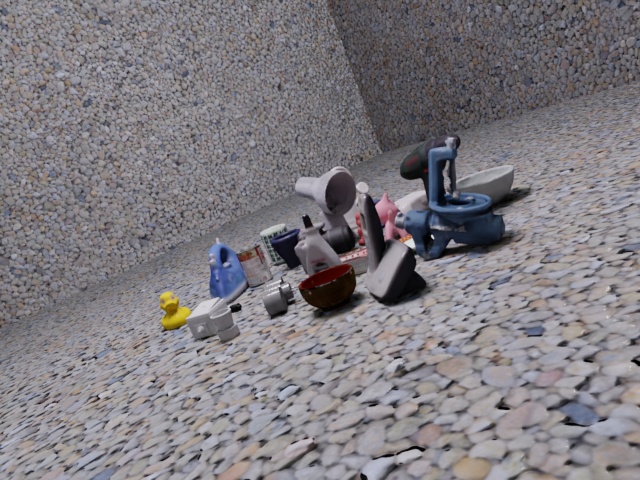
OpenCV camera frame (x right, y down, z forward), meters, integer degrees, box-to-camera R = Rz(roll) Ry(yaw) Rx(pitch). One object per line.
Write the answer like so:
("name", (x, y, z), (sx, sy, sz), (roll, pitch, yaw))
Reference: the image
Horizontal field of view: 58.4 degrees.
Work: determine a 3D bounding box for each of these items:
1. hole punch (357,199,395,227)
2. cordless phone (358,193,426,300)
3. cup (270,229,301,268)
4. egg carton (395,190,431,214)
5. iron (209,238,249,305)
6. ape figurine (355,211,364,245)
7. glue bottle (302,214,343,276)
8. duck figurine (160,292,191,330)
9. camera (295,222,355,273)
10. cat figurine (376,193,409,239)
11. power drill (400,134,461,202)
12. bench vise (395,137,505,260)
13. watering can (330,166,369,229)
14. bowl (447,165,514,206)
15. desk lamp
("hole punch", (0.174, -0.090, 1.661), (0.101, 0.091, 0.108), (-28, 12, -30))
("cordless phone", (0.109, 0.008, 1.034), (0.094, 0.185, 0.147), (-23, 11, -10))
("cup", (-0.085, 0.028, 1.566), (0.092, 0.095, 0.117), (-28, 12, -32))
("egg carton", (0.252, -0.083, 1.531), (0.151, 0.069, 0.107), (-28, 12, -31))
("iron", (-0.264, 0.077, 1.542), (0.118, 0.141, 0.258), (-21, 11, 0))
("ape figurine", (0.119, -0.035, 1.490), (0.076, 0.092, 0.078), (-18, 11, 16))
("glue bottle", (-0.002, 0.028, 1.185), (0.078, 0.173, 0.037), (-17, 12, 21))
("duck figurine", (-0.372, 0.171, 1.438), (0.077, 0.086, 0.104), (-24, 11, -14))
("camera", (0.013, 0.005, 1.470), (0.136, 0.101, 0.143), (-19, 11, 13))
("cat figurine", (0.172, -0.057, 1.423), (0.067, 0.118, 0.128), (-21, 11, 4))
("power drill", (0.284, -0.140, 1.370), (0.076, 0.208, 0.229), (-26, 12, -23))
("bench vise", (0.233, -0.076, 1.119), (0.207, 0.220, 0.121), (-18, 11, 16))
("watering can", (0.090, -0.138, 1.785), (0.172, 0.194, 0.101), (-14, 13, 34))
("bowl", (0.403, -0.121, 1.410), (0.167, 0.075, 0.167), (-21, 11, 4))
("desk lamp", (0.019, -0.084, 1.597), (0.118, 0.214, 0.202), (-29, 13, -35))
